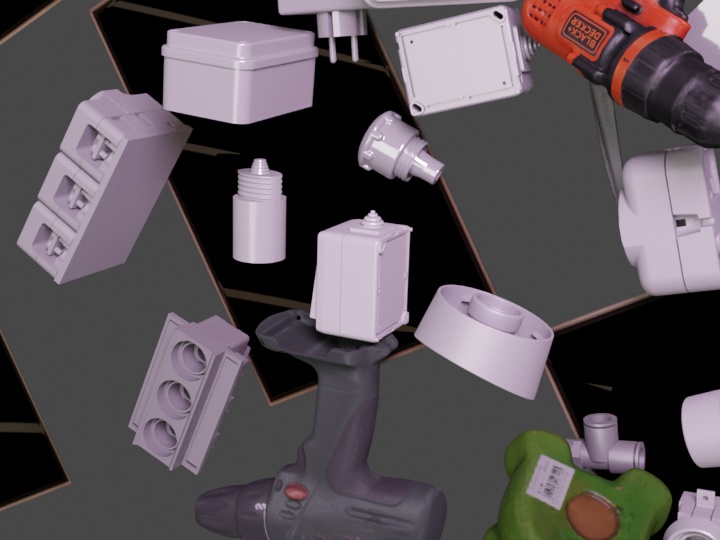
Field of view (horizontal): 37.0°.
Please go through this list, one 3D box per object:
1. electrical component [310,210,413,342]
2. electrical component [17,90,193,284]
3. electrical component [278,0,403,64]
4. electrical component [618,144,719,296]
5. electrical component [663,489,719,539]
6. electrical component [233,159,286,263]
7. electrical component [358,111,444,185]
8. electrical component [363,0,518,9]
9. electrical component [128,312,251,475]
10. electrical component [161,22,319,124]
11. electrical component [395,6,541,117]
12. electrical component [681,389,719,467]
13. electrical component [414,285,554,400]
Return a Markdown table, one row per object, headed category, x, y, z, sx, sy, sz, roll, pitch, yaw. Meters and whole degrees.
| category | x | y | z | sx | sy | sz | roll | pitch | yaw |
| --- | --- | --- | --- | --- | --- | --- | --- | --- | --- |
| electrical component | 0.000 | 0.000 | 0.835 | 0.061 | 0.062 | 0.096 | 9 | 106 | 25 |
| electrical component | -0.220 | -0.072 | 0.912 | 0.062 | 0.089 | 0.150 | 39 | 116 | 13 |
| electrical component | -0.014 | -0.193 | 0.802 | 0.083 | 0.047 | 0.075 | 3 | 104 | 26 |
| electrical component | 0.211 | -0.033 | 0.724 | 0.059 | 0.054 | 0.095 | -8 | 99 | 28 |
| electrical component | 0.243 | 0.191 | 0.763 | 0.048 | 0.055 | 0.066 | 5 | 105 | 26 |
| electrical component | -0.082 | -0.050 | 0.874 | 0.043 | 0.043 | 0.081 | 9 | 106 | 25 |
| electrical component | 0.033 | -0.087 | 0.807 | 0.062 | 0.048 | 0.048 | 31 | 115 | 10 |
| electrical component | 0.055 | -0.219 | 0.728 | 0.113 | 0.057 | 0.078 | -3 | 103 | -2 |
| electrical component | -0.144 | 0.104 | 0.933 | 0.079 | 0.063 | 0.121 | 31 | 114 | 17 |
| electrical component | -0.089 | -0.152 | 0.813 | 0.078 | 0.113 | 0.057 | 14 | 111 | 23 |
| electrical component | 0.082 | -0.149 | 0.761 | 0.096 | 0.061 | 0.061 | -9 | 98 | 21 |
| electrical component | 0.253 | 0.108 | 0.739 | 0.047 | 0.055 | 0.055 | -16 | 95 | 33 |
| electrical component | 0.090 | 0.053 | 0.785 | 0.099 | 0.099 | 0.064 | 26 | 106 | 19 |
